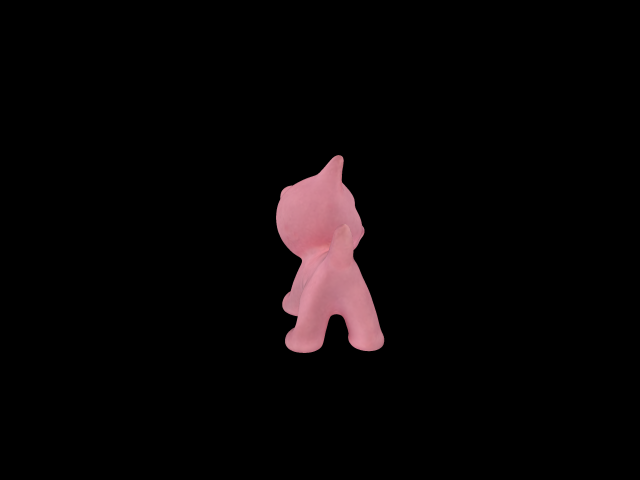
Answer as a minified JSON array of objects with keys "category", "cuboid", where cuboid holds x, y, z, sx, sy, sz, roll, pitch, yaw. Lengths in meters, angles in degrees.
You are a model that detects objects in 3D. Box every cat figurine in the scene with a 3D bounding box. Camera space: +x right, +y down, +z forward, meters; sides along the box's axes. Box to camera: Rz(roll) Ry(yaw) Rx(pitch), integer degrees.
[{"category":"cat figurine","cuboid":[0.004,0.001,0.400,0.067,0.118,0.127,-3,15,-9]}]
